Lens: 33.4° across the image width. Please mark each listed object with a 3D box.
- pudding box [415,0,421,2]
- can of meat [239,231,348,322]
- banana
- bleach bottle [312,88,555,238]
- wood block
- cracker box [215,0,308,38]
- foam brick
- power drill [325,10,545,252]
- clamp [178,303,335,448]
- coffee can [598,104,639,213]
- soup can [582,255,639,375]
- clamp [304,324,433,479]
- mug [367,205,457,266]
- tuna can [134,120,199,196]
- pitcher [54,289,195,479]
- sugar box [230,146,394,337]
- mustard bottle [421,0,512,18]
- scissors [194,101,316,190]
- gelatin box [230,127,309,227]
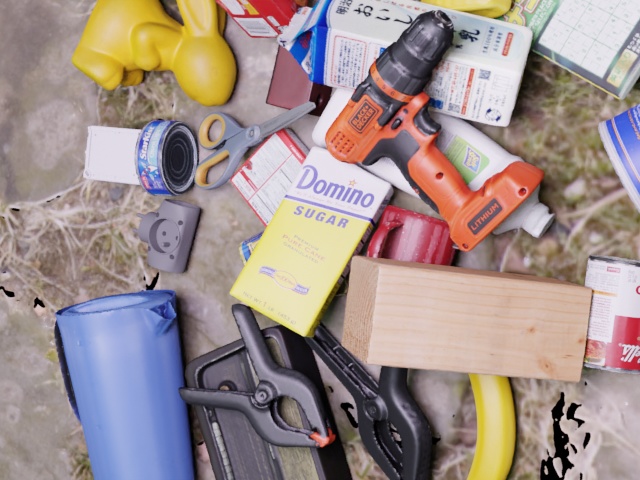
[{"bbox_3d":[0.062,-0.245,1.112,0.090,0.039,0.113,-13,84,25],"label":"pudding box"},{"bbox_3d":[-0.030,0.029,1.147,0.084,0.057,0.102,-27,79,25],"label":"can of meat"},{"bbox_3d":[0.162,0.181,1.067,0.070,0.037,0.198,5,92,25],"label":"banana"},{"bbox_3d":[0.119,-0.075,1.074,0.251,0.068,0.103,36,105,19],"label":"bleach bottle"},{"bbox_3d":[0.134,0.072,0.990,0.206,0.091,0.090,6,93,-13],"label":"wood block"},{"bbox_3d":[-0.057,-0.334,1.072,0.072,0.164,0.213,4,77,23],"label":"cracker box"},{"bbox_3d":[-0.017,-0.176,1.142,0.051,0.052,0.078,16,98,24],"label":"foam brick"},{"bbox_3d":[0.113,-0.095,0.983,0.187,0.057,0.185,44,132,5],"label":"power drill"},{"bbox_3d":[-0.064,0.162,1.092,0.171,0.039,0.120,45,107,17],"label":"clamp"},{"bbox_3d":[0.320,-0.086,0.892,0.140,0.102,0.103,-29,78,22],"label":"coffee can"},{"bbox_3d":[0.277,0.068,0.995,0.069,0.068,0.102,8,93,25],"label":"soup can"},{"bbox_3d":[0.069,0.160,1.086,0.165,0.036,0.210,-31,81,52],"label":"clamp"},{"bbox_3d":[0.086,0.012,1.062,0.093,0.117,0.081,19,93,41],"label":"mug"},{"bbox_3d":[-0.171,-0.092,1.197,0.034,0.086,0.086,4,92,23],"label":"tuna can"},{"bbox_3d":[-0.216,0.181,1.193,0.145,0.149,0.243,-9,96,-9],"label":"pitcher"},{"bbox_3d":[-0.007,0.001,1.080,0.093,0.048,0.176,28,89,12],"label":"sugar box"},{"bbox_3d":[0.148,-0.316,1.055,0.096,0.058,0.191,2,88,50],"label":"mustard bottle"},{"bbox_3d":[-0.078,-0.127,1.156,0.202,0.016,0.096,-38,56,38],"label":"scissors"},{"bbox_3d":[-0.046,-0.068,1.168,0.089,0.030,0.073,-45,73,21],"label":"gelatin box"}]
